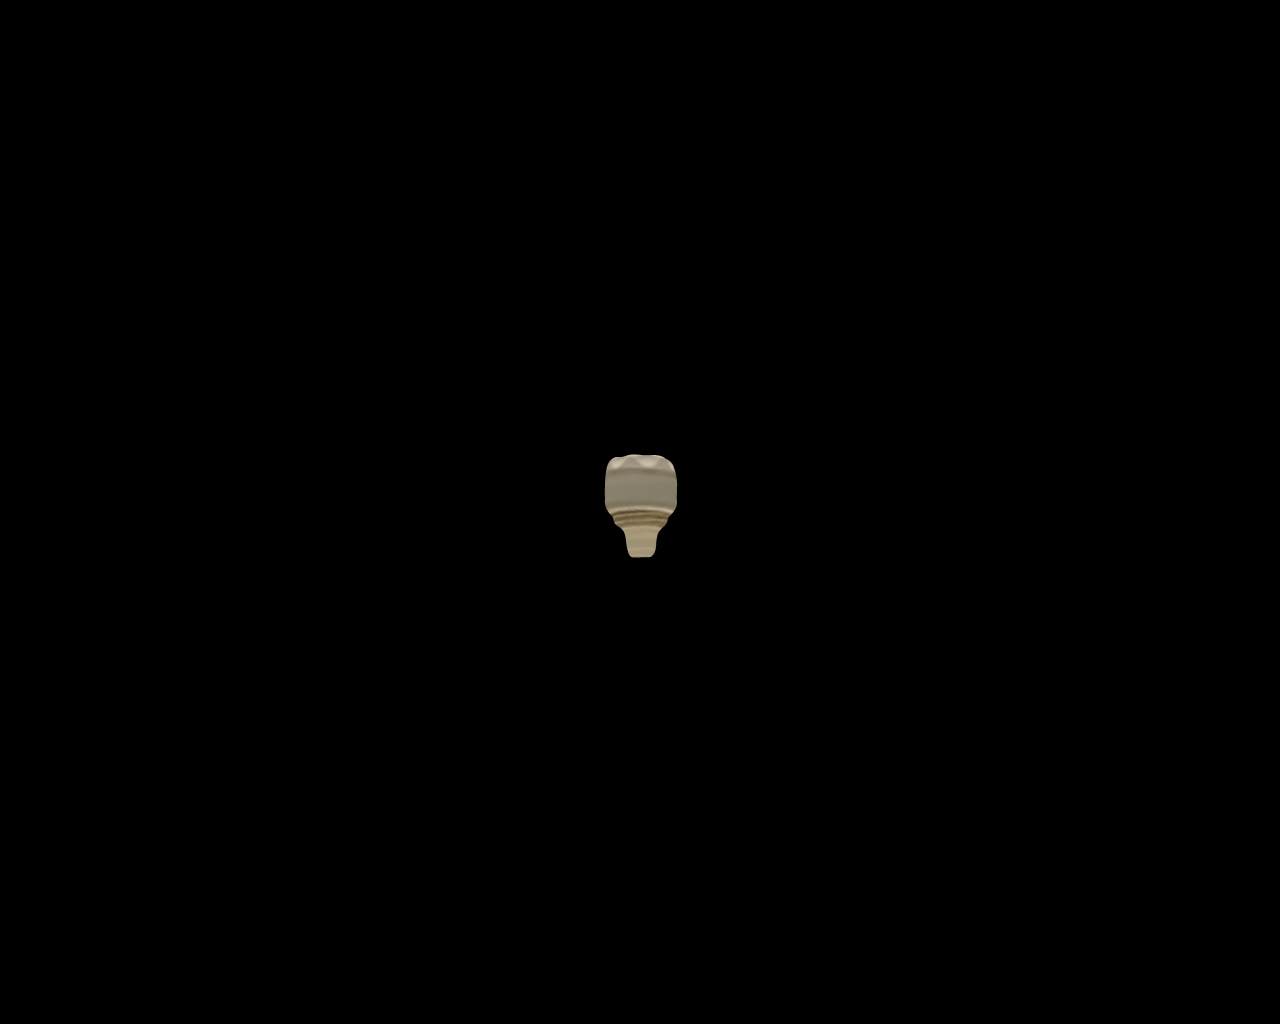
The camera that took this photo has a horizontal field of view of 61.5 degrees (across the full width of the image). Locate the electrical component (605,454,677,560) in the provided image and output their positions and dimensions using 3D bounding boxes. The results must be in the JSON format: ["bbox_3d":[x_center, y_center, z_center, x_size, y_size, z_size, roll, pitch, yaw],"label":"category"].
[{"bbox_3d":[0.001,-0.003,0.650,0.043,0.062,0.043,0,-7,0],"label":"electrical component"}]
